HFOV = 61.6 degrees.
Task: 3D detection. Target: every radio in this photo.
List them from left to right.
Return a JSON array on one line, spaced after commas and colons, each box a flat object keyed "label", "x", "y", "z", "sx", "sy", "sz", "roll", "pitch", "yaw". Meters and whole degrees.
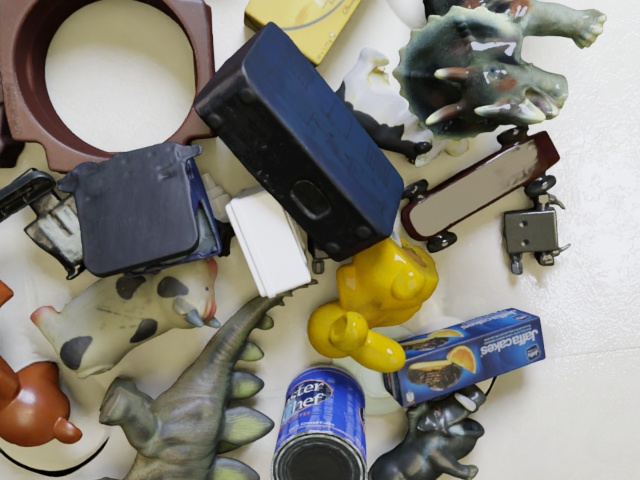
[{"label": "radio", "x": -0.011, "y": -0.094, "z": 0.546, "sx": 0.073, "sy": 0.131, "sz": 0.229, "roll": -30, "pitch": 114, "yaw": 33}]

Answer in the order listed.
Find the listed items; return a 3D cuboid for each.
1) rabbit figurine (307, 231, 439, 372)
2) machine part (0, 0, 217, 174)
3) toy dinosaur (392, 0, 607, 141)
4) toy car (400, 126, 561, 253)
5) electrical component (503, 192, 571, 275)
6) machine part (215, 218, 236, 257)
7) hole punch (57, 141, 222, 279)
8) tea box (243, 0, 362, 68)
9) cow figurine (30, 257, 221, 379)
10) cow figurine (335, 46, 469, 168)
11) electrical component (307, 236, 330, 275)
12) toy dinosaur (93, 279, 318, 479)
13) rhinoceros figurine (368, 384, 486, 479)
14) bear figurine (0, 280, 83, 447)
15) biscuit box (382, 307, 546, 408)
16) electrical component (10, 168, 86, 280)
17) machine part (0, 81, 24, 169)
[{"label": "rabbit figurine", "x": 0.055, "y": 0.081, "z": 0.622, "sx": 0.121, "sy": 0.162, "sz": 0.173, "roll": 37, "pitch": 111, "yaw": -25}, {"label": "machine part", "x": -0.209, "y": -0.171, "z": 0.556, "sx": 0.201, "sy": 0.087, "sz": 0.201, "roll": -3, "pitch": 102, "yaw": -8}, {"label": "toy dinosaur", "x": 0.171, "y": -0.258, "z": 0.557, "sx": 0.192, "sy": 0.131, "sz": 0.405, "roll": 3, "pitch": 68, "yaw": -8}, {"label": "toy car", "x": 0.190, "y": -0.064, "z": 0.651, "sx": 0.202, "sy": 0.053, "sz": 0.089, "roll": -31, "pitch": 93, "yaw": 2}, {"label": "electrical component", "x": 0.274, "y": -0.012, "z": 0.680, "sx": 0.078, "sy": 0.045, "sz": 0.102, "roll": -11, "pitch": 100, "yaw": 23}, {"label": "machine part", "x": -0.160, "y": -0.023, "z": 0.595, "sx": 0.139, "sy": 0.084, "sz": 0.039, "roll": 25, "pitch": 67, "yaw": -5}, {"label": "hole punch", "x": -0.163, "y": -0.024, "z": 0.521, "sx": 0.142, "sy": 0.092, "sz": 0.116, "roll": -15, "pitch": 78, "yaw": 6}, {"label": "tea box", "x": 0.002, "y": -0.281, "z": 0.576, "sx": 0.098, "sy": 0.068, "sz": 0.169, "roll": 31, "pitch": 95, "yaw": -13}, {"label": "cow figurine", "x": -0.197, "y": 0.077, "z": 0.586, "sx": 0.195, "sy": 0.085, "sz": 0.127, "roll": -36, "pitch": 76, "yaw": -2}, {"label": "cow figurine", "x": 0.088, "y": -0.132, "z": 0.616, "sx": 0.167, "sy": 0.068, "sz": 0.098, "roll": 38, "pitch": 98, "yaw": -10}, {"label": "electrical component", "x": -0.001, "y": -0.002, "z": 0.628, "sx": 0.021, "sy": 0.063, "sz": 0.094, "roll": -3, "pitch": 101, "yaw": -8}, {"label": "toy dinosaur", "x": -0.165, "y": 0.231, "z": 0.633, "sx": 0.198, "sy": 0.105, "sz": 0.471, "roll": 27, "pitch": 94, "yaw": -19}, {"label": "rhinoceros figurine", "x": 0.145, "y": 0.263, "z": 0.699, "sx": 0.112, "sy": 0.073, "sz": 0.190, "roll": 44, "pitch": 93, "yaw": -3}, {"label": "bear figurine", "x": -0.343, "y": 0.141, "z": 0.590, "sx": 0.195, "sy": 0.120, "sz": 0.132, "roll": 46, "pitch": 46, "yaw": -38}, {"label": "biscuit box", "x": 0.178, "y": 0.142, "z": 0.671, "sx": 0.203, "sy": 0.059, "sz": 0.062, "roll": -15, "pitch": 101, "yaw": -14}, {"label": "electrical component", "x": -0.282, "y": -0.022, "z": 0.590, "sx": 0.075, "sy": 0.048, "sz": 0.119, "roll": -39, "pitch": 103, "yaw": -1}, {"label": "machine part", "x": -0.397, "y": -0.135, "z": 0.549, "sx": 0.179, "sy": 0.056, "sz": 0.179, "roll": -1, "pitch": 101, "yaw": -7}]
